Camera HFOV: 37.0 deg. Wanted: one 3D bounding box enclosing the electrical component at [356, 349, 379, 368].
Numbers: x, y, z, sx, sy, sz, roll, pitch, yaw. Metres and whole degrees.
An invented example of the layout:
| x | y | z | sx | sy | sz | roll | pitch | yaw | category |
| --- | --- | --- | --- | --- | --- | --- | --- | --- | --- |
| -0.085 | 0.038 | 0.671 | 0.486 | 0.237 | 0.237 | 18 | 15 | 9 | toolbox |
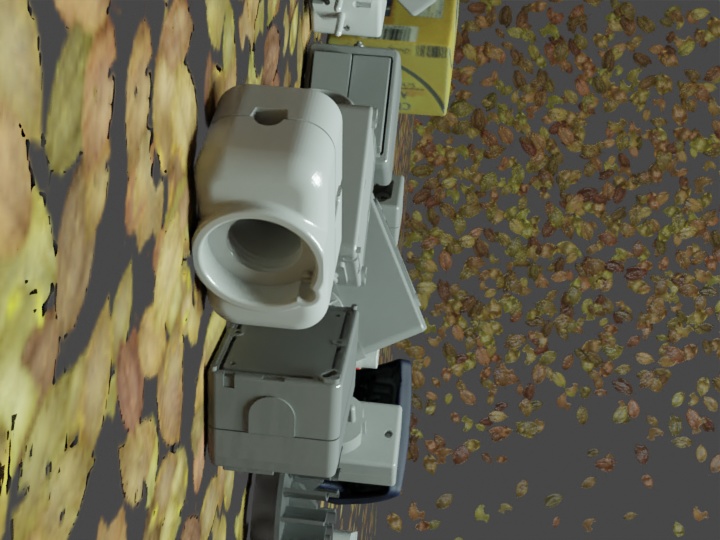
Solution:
| x | y | z | sx | sy | sz | roll | pitch | yaw | category |
| --- | --- | --- | --- | --- | --- | --- | --- | --- | --- |
| -0.018 | 0.059 | 0.773 | 0.043 | 0.062 | 0.043 | 5 | 90 | -85 | electrical component |

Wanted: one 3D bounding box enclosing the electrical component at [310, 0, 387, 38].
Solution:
| x | y | z | sx | sy | sz | roll | pitch | yaw | category |
| --- | --- | --- | --- | --- | --- | --- | --- | --- | --- |
| -0.009 | -0.181 | 0.683 | 0.083 | 0.047 | 0.075 | 90 | 7 | -52 | electrical component |

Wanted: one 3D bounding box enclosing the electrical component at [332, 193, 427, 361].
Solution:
| x | y | z | sx | sy | sz | roll | pitch | yaw | category |
| --- | --- | --- | --- | --- | --- | --- | --- | --- | --- |
| 0.000 | 0.000 | 0.706 | 0.109 | 0.056 | 0.108 | 30 | 38 | -85 | electrical component |

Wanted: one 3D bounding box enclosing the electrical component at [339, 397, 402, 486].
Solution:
| x | y | z | sx | sy | sz | roll | pitch | yaw | category |
| --- | --- | --- | --- | --- | --- | --- | --- | --- | --- |
| -0.014 | 0.109 | 0.739 | 0.075 | 0.083 | 0.047 | 89 | 8 | -58 | electrical component |

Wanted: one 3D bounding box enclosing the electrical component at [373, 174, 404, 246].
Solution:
| x | y | z | sx | sy | sz | roll | pitch | yaw | category |
| --- | --- | --- | --- | --- | --- | --- | --- | --- | --- |
| -0.001 | -0.034 | 0.855 | 0.047 | 0.066 | 0.076 | -79 | 173 | -52 | electrical component |

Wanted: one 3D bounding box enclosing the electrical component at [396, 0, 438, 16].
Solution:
| x | y | z | sx | sy | sz | roll | pitch | yaw | category |
| --- | --- | --- | --- | --- | --- | --- | --- | --- | --- |
| 0.020 | -0.221 | 0.615 | 0.109 | 0.056 | 0.108 | 40 | 39 | -28 | electrical component |

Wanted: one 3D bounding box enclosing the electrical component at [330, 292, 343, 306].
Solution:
| x | y | z | sx | sy | sz | roll | pitch | yaw | category |
| --- | --- | --- | --- | --- | --- | --- | --- | --- | --- |
| -0.035 | 0.018 | 0.613 | 0.055 | 0.048 | 0.066 | 77 | 17 | -52 | electrical component |

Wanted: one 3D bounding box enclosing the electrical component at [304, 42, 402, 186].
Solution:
| x | y | z | sx | sy | sz | roll | pitch | yaw | category |
| --- | --- | --- | --- | --- | --- | --- | --- | --- | --- |
| -0.006 | -0.111 | 0.719 | 0.061 | 0.062 | 0.096 | 73 | 23 | -79 | electrical component |

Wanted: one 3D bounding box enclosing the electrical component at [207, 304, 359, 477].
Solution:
| x | y | z | sx | sy | sz | roll | pitch | yaw | category |
| --- | --- | --- | --- | --- | --- | --- | --- | --- | --- |
| -0.035 | 0.055 | 0.533 | 0.096 | 0.062 | 0.061 | -76 | 170 | -65 | electrical component |

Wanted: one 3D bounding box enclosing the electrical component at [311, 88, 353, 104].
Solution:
| x | y | z | sx | sy | sz | roll | pitch | yaw | category |
| --- | --- | --- | --- | --- | --- | --- | --- | --- | --- |
| -0.026 | -0.081 | 0.650 | 0.040 | 0.040 | 0.046 | -78 | 178 | -56 | electrical component |

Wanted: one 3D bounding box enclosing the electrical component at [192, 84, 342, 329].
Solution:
| x | y | z | sx | sy | sz | roll | pitch | yaw | category |
| --- | --- | --- | --- | --- | --- | --- | --- | --- | --- |
| -0.038 | -0.022 | 0.457 | 0.059 | 0.054 | 0.095 | -80 | 174 | -46 | electrical component |

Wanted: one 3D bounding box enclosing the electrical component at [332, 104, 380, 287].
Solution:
| x | y | z | sx | sy | sz | roll | pitch | yaw | category |
| --- | --- | --- | --- | --- | --- | --- | --- | --- | --- |
| -0.025 | -0.033 | 0.563 | 0.061 | 0.061 | 0.096 | 82 | 14 | -73 | electrical component |

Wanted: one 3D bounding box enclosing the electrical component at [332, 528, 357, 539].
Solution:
| x | y | z | sx | sy | sz | roll | pitch | yaw | category |
| --- | --- | --- | --- | --- | --- | --- | --- | --- | --- |
| -0.034 | 0.214 | 0.786 | 0.089 | 0.056 | 0.050 | 77 | 19 | -77 | electrical component |
